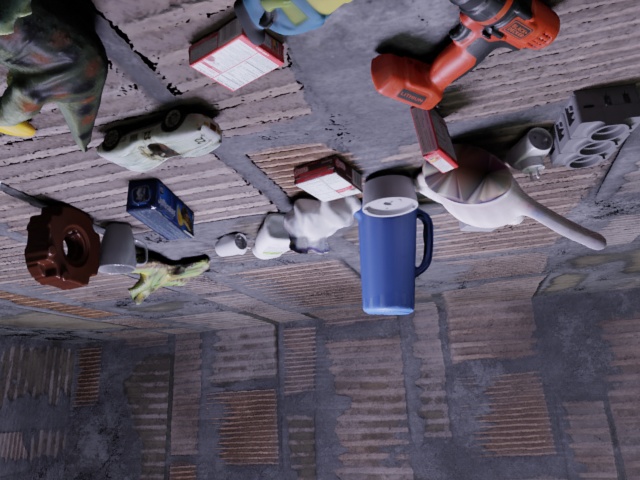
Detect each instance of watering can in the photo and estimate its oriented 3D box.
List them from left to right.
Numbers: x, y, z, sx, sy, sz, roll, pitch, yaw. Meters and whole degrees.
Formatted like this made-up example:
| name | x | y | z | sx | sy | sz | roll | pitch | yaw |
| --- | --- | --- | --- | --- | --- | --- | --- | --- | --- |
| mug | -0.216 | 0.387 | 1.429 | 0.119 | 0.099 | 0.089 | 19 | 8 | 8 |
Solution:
| name | x | y | z | sx | sy | sz | roll | pitch | yaw |
| --- | --- | --- | --- | --- | --- | --- | --- | --- | --- |
| watering can | 0.315 | -0.073 | 0.904 | 0.350 | 0.104 | 0.222 | 20 | 173 | 33 |

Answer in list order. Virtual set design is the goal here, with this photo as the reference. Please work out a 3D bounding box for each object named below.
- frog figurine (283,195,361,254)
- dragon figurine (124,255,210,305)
| name | x | y | z | sx | sy | sz | roll | pitch | yaw |
| --- | --- | --- | --- | --- | --- | --- | --- | --- | --- |
| frog figurine | 0.003 | -0.055 | 1.087 | 0.136 | 0.125 | 0.157 | 19 | 116 | -33 |
| dragon figurine | -0.431 | 0.079 | 1.449 | 0.244 | 0.123 | 0.404 | -16 | 169 | -19 |
